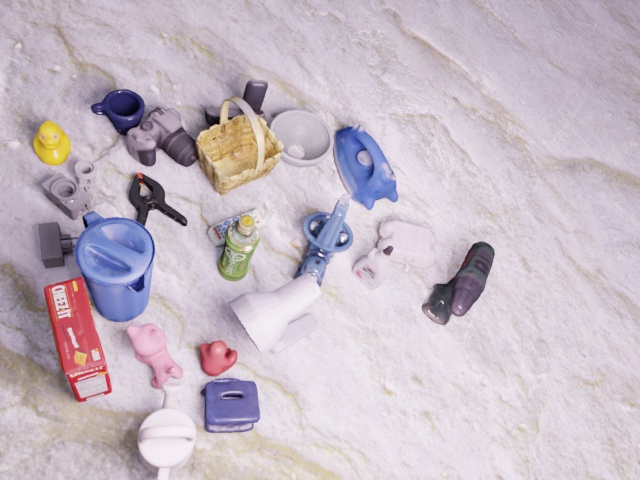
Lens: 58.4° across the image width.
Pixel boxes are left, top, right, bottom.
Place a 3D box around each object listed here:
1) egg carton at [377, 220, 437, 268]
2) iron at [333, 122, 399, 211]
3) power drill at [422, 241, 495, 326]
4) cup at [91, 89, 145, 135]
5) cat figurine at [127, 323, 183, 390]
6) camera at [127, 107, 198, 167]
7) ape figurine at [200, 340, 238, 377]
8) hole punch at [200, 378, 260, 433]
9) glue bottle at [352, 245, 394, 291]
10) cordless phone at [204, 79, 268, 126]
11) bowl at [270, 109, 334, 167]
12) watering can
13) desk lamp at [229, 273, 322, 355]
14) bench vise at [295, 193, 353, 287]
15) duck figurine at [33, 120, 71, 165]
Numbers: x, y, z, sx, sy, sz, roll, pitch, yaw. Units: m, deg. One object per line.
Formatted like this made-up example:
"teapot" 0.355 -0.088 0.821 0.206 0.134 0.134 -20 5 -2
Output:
"egg carton" 0.213 0.012 1.407 0.150 0.069 0.107 13 60 -10
"iron" 0.114 -0.211 1.453 0.119 0.141 0.258 -19 70 -25
"power drill" 0.315 0.114 1.303 0.075 0.208 0.230 34 59 3
"cup" -0.471 -0.289 1.342 0.118 0.095 0.091 -8 66 -21
"cat figurine" -0.318 0.215 1.109 0.067 0.117 0.127 -33 76 -28
"camera" -0.356 -0.232 1.343 0.136 0.100 0.143 41 59 7
"ape figurine" -0.206 0.230 1.151 0.078 0.092 0.076 34 59 3
"hole punch" -0.175 0.318 1.114 0.109 0.091 0.101 2 62 -16
"glue bottle" 0.130 0.053 1.299 0.078 0.173 0.037 40 59 6
"cordless phone" -0.202 -0.334 1.395 0.148 0.185 0.094 -5 65 -19
"bowl" -0.053 -0.245 1.459 0.168 0.074 0.167 7 61 -13
"watering can" -0.272 0.343 1.011 0.101 0.194 0.172 -15 68 -23
"desk lamp" -0.086 0.151 1.158 0.204 0.213 0.118 -28 74 -27
"bench vise" 0.023 0.006 1.264 0.122 0.219 0.207 7 61 -13
"duck figurine" -0.601 -0.230 1.276 0.078 0.086 0.104 -7 65 -20
